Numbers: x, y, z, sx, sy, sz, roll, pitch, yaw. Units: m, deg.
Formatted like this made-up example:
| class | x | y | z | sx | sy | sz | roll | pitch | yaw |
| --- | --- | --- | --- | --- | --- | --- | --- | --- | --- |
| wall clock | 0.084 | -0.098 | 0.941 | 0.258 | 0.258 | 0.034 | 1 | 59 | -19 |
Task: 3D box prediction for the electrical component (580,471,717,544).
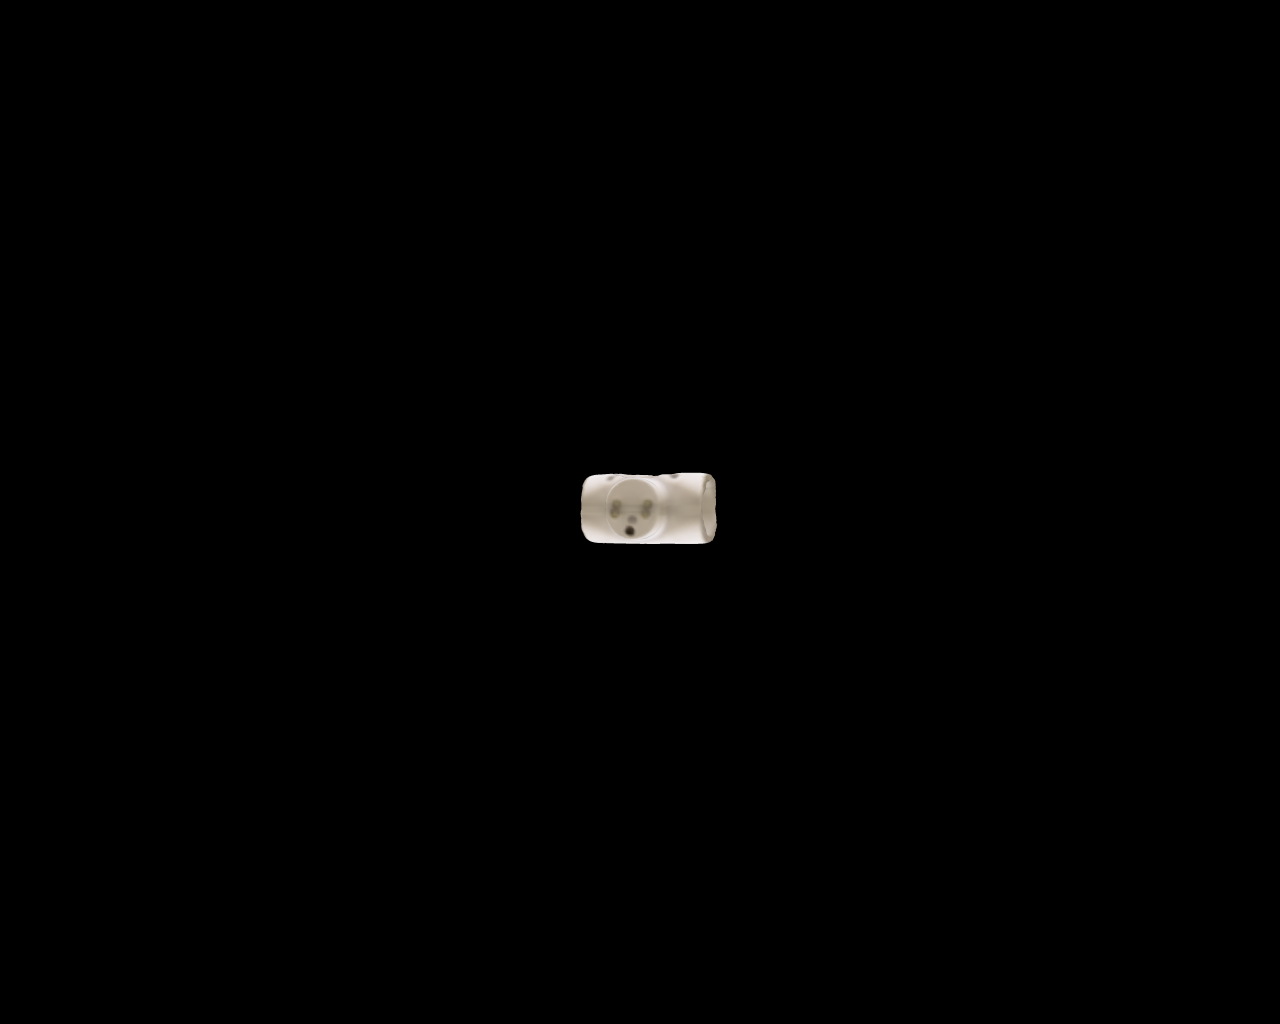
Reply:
| class | x | y | z | sx | sy | sz | roll | pitch | yaw |
| --- | --- | --- | --- | --- | --- | --- | --- | --- | --- |
| electrical component | 0.001 | -0.003 | 0.650 | 0.077 | 0.044 | 0.079 | 0 | 0 | 17 |
